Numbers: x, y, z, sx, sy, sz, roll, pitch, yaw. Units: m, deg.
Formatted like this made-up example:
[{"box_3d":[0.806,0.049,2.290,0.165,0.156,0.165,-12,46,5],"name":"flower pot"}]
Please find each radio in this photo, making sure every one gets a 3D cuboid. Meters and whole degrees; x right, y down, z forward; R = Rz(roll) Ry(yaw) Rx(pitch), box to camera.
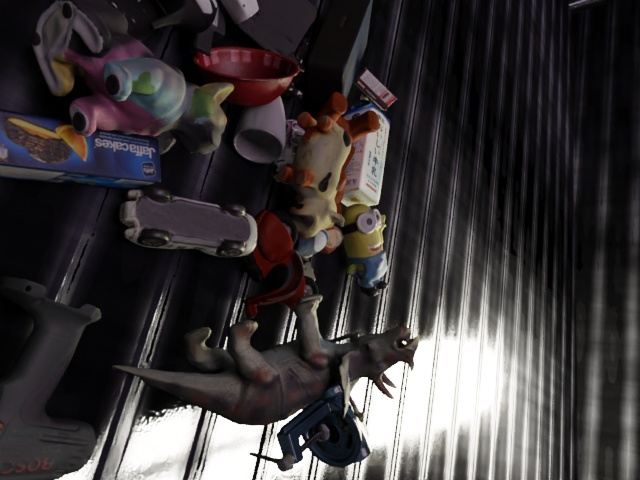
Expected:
[{"box_3d":[0.039,-0.361,1.029,0.131,0.073,0.229,94,13,-60],"name":"radio"}]

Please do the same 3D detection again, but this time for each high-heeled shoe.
[{"box_3d":[-0.216,-0.373,0.667,0.145,0.086,0.248,-56,130,-45],"name":"high-heeled shoe"}]

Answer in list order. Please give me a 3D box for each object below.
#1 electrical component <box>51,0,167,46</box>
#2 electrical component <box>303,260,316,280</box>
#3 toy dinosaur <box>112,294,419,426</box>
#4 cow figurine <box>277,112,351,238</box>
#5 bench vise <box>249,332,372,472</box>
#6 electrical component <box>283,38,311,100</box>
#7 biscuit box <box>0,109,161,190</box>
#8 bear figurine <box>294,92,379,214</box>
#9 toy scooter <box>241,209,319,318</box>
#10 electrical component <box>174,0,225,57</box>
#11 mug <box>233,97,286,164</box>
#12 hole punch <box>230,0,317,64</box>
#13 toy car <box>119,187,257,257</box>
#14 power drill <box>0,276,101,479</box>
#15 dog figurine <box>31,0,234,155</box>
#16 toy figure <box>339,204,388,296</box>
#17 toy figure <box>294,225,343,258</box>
[{"box_3d":[-0.272,-0.305,0.692,0.134,0.058,0.115,50,47,-34],"name":"electrical component"},{"box_3d":[-0.035,0.065,0.953,0.063,0.021,0.094,-37,112,-48],"name":"electrical component"},{"box_3d":[-0.063,0.193,0.765,0.405,0.131,0.192,-15,88,-19],"name":"toy dinosaur"},{"box_3d":[-0.003,-0.098,0.894,0.127,0.086,0.195,21,85,-45],"name":"cow figurine"},{"box_3d":[0.000,0.287,0.887,0.240,0.129,0.223,-20,97,-55],"name":"bench vise"},{"box_3d":[-0.039,-0.306,0.977,0.045,0.078,0.102,25,56,-20],"name":"electrical component"},{"box_3d":[-0.289,-0.101,0.634,0.202,0.059,0.062,1,83,-51],"name":"biscuit box"},{"box_3d":[0.025,-0.146,0.984,0.120,0.132,0.196,21,61,-31],"name":"bear figurine"},{"box_3d":[-0.082,0.049,0.858,0.135,0.075,0.183,-32,107,-36],"name":"toy scooter"},{"box_3d":[-0.182,-0.330,0.813,0.074,0.048,0.119,13,74,-49],"name":"electrical component"},{"box_3d":[-0.089,-0.185,0.887,0.109,0.081,0.107,66,27,-57],"name":"mug"},{"box_3d":[-0.086,-0.370,0.914,0.142,0.092,0.115,34,86,-30],"name":"hole punch"},{"box_3d":[-0.178,-0.021,0.748,0.201,0.056,0.073,10,70,-37],"name":"toy car"},{"box_3d":[-0.320,0.144,0.540,0.231,0.086,0.207,34,55,-45],"name":"power drill"},{"box_3d":[-0.208,-0.192,0.660,0.191,0.108,0.219,59,28,8],"name":"dog figurine"},{"box_3d":[0.085,0.018,1.066,0.082,0.089,0.180,-43,127,-62],"name":"toy figure"},{"box_3d":[-0.003,-0.002,0.979,0.154,0.058,0.064,-6,133,-52],"name":"toy figure"}]
